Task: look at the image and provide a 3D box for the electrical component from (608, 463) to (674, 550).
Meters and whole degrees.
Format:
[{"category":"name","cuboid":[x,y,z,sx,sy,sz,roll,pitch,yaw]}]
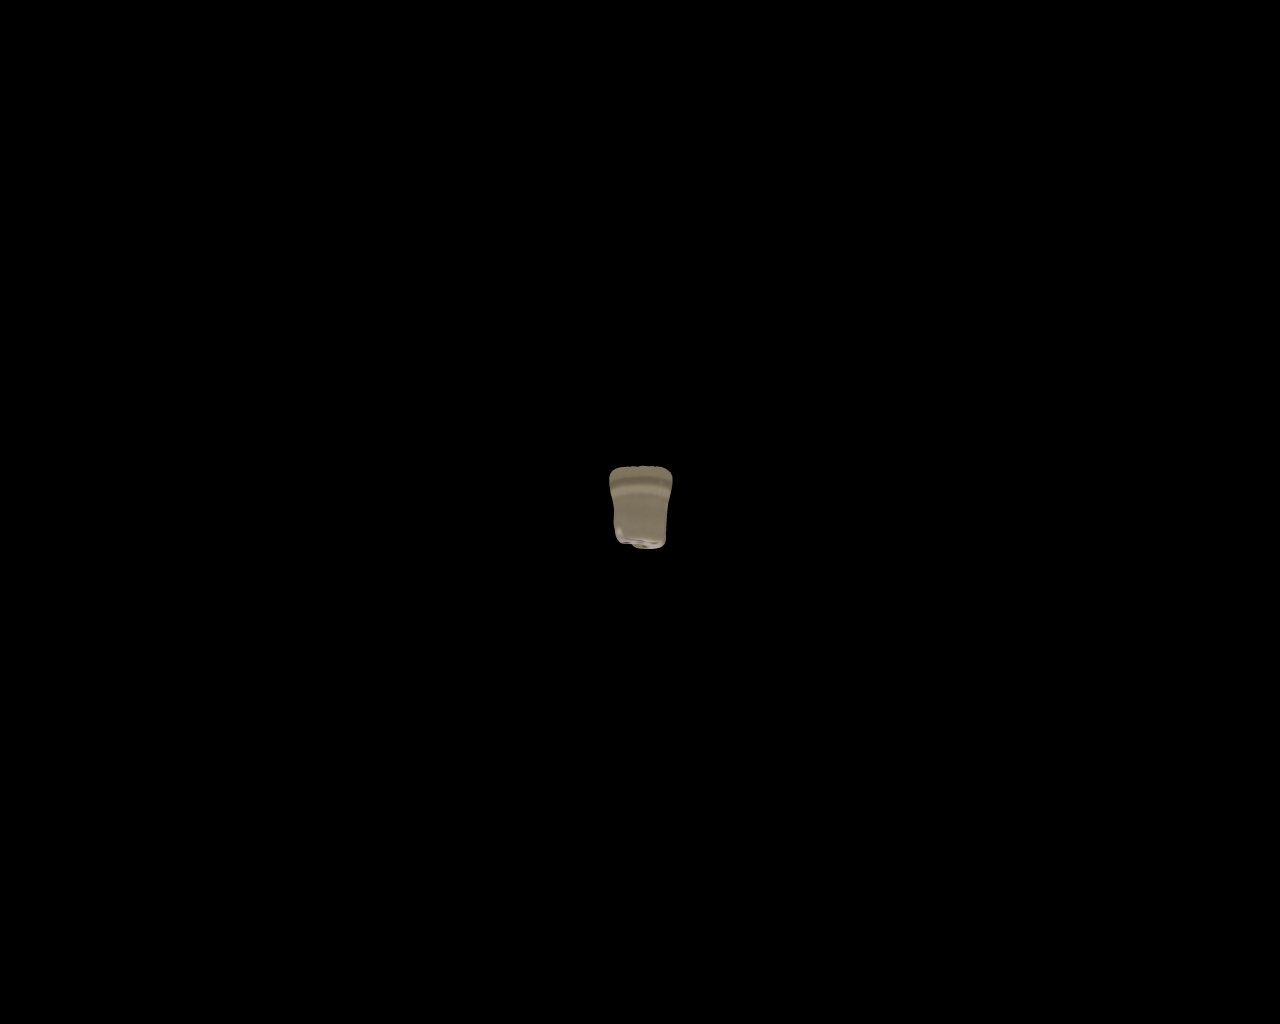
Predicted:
[{"category":"electrical component","cuboid":[0.001,-0.003,0.650,0.040,0.046,0.040,0,-13,0]}]
